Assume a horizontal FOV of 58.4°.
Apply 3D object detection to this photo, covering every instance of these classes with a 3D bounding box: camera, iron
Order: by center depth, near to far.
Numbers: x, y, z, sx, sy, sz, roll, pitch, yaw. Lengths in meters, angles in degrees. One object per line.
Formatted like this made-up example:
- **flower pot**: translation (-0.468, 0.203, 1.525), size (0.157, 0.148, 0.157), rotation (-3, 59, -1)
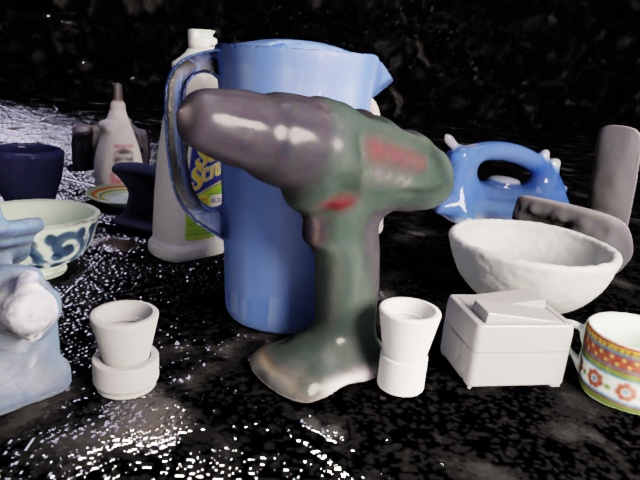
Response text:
- **iron**: translation (0.293, -0.088, 0.895), size (0.258, 0.141, 0.118), rotation (1, 17, -12)
- **camera**: translation (-0.393, -0.179, 1.074), size (0.143, 0.101, 0.136), rotation (-1, 18, -17)

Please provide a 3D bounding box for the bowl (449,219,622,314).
- **bowl**: translation (0.213, 0.034, 0.591), size (0.167, 0.075, 0.167), rotation (4, 17, -1)

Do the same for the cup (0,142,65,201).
- **cup**: translation (-0.386, -0.078, 0.758), size (0.092, 0.095, 0.117), rotation (-3, 19, -24)

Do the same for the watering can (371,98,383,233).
- **watering can**: translation (0.055, -0.107, 0.801), size (0.172, 0.194, 0.101), rotation (12, 19, 22)

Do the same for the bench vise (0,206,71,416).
- **bench vise**: translation (-0.220, -0.011, 0.373), size (0.206, 0.220, 0.122), rotation (12, 19, 22)

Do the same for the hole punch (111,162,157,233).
- **hole punch**: translation (-0.210, -0.062, 0.759), size (0.108, 0.091, 0.101), rotation (12, 18, 21)

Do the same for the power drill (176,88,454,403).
- **power drill**: translation (0.004, 0.001, 0.411), size (0.230, 0.208, 0.075), rotation (-11, 23, -40)

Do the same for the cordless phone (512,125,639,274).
- **cordless phone**: translation (0.325, -0.056, 0.724), size (0.094, 0.185, 0.147), rotation (-12, 24, -42)

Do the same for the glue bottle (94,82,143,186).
- **glue bottle**: translation (-0.324, -0.164, 0.920), size (0.037, 0.173, 0.078), rotation (17, 21, 35)
